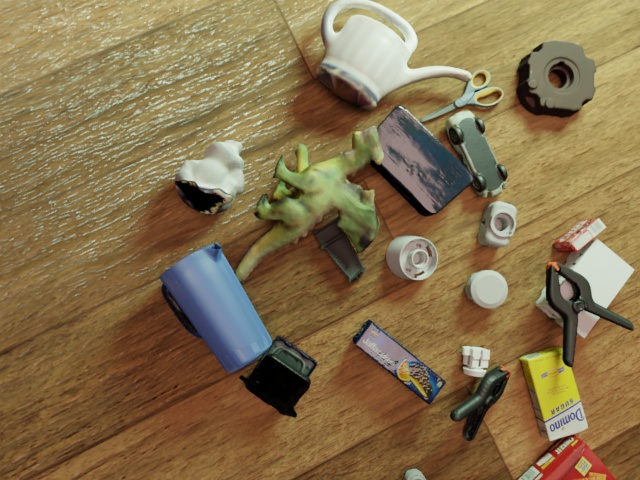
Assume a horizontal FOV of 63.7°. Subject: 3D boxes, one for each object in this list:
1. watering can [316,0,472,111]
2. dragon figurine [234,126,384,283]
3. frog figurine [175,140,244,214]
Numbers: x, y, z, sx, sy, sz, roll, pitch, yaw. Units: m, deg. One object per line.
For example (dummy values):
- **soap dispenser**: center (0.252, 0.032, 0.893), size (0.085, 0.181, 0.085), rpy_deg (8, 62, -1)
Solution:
- **watering can**: center (0.140, -0.376, 1.112), size (0.348, 0.103, 0.225), rpy_deg (33, 85, 0)
- **dragon figurine**: center (0.003, -0.053, 1.059), size (0.243, 0.123, 0.408), rpy_deg (25, 97, 4)
- **frog figurine**: center (-0.225, -0.138, 1.082), size (0.137, 0.119, 0.163), rpy_deg (7, 49, 4)
